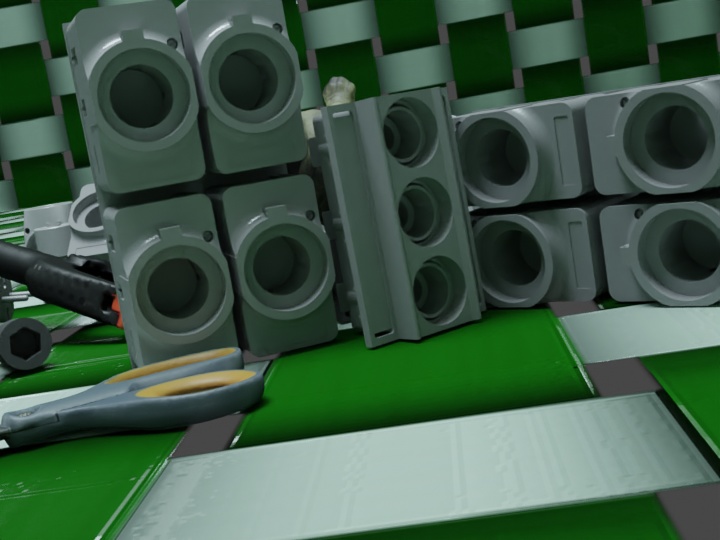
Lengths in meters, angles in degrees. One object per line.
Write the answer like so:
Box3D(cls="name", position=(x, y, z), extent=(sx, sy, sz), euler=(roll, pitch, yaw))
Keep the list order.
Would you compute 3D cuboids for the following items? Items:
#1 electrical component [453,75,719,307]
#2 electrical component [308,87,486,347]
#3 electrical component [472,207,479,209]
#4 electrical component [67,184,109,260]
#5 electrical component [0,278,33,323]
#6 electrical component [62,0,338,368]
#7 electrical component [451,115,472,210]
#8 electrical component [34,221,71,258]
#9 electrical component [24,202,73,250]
Box3D(cls="electrical component", position=(0.130, -0.039, 0.561), extent=(0.186, 0.105, 0.060), euler=(-2, 11, 39))
Box3D(cls="electrical component", position=(0.017, -0.029, 0.566), extent=(0.079, 0.121, 0.063), euler=(-15, 8, -35))
Box3D(cls="electrical component", position=(0.129, -0.042, 0.663), extent=(0.113, 0.078, 0.057), euler=(-2, 18, 39))
Box3D(cls="electrical component", position=(-0.211, -0.032, 0.908), extent=(0.050, 0.055, 0.089), euler=(-9, 46, 6))
Box3D(cls="electrical component", position=(-0.285, 0.022, 0.809), extent=(0.076, 0.047, 0.083), euler=(-5, 9, 0))
Box3D(cls="electrical component", position=(-0.081, -0.045, 0.562), extent=(0.105, 0.186, 0.060), euler=(-13, 9, -19))
Box3D(cls="electrical component", position=(0.042, -0.050, 0.740), extent=(0.108, 0.108, 0.060), euler=(-12, 3, -18))
Box3D(cls="electrical component", position=(-0.256, -0.009, 0.920), extent=(0.044, 0.065, 0.044), euler=(-9, 9, 1))
Box3D(cls="electrical component", position=(-0.257, -0.023, 0.973), extent=(0.079, 0.077, 0.044), euler=(-8, 9, 6))
